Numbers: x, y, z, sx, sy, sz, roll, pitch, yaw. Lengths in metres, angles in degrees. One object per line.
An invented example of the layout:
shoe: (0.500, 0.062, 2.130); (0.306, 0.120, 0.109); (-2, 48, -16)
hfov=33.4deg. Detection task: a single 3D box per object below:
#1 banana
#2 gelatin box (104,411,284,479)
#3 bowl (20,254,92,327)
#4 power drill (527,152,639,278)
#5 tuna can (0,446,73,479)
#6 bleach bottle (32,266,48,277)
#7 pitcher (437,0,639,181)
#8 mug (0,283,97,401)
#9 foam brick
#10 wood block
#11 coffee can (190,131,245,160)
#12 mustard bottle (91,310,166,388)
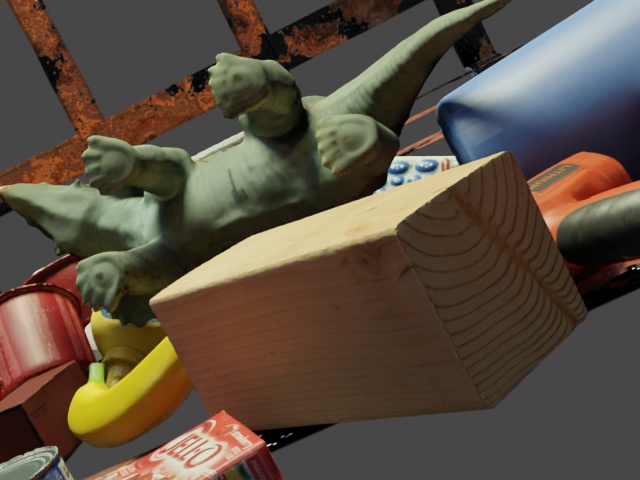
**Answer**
banana: (-0.123, 0.097, 0.683); (0.037, 0.069, 0.198); (15, -22, -30)
gelatin box: (-0.061, 0.114, 0.495); (0.073, 0.030, 0.089); (-29, 8, -14)
bowl: (-0.226, 0.072, 1.060); (0.162, 0.055, 0.162); (-26, -25, -13)
power drill: (0.187, -0.029, 0.513); (0.184, 0.057, 0.188); (-28, 7, -36)
tuna can: (-0.180, 0.154, 0.607); (0.086, 0.034, 0.086); (-26, 8, 4)
bleach bottle: (-0.192, 0.033, 1.165); (0.251, 0.102, 0.068); (-24, 1, 22)
pitcher: (0.205, -0.095, 0.687); (0.243, 0.149, 0.145); (-29, 23, 7)
mug: (-0.232, 0.094, 0.840); (0.117, 0.081, 0.093); (7, -51, -41)
foam brick: (-0.197, 0.129, 0.754); (0.051, 0.053, 0.078); (-25, 7, 23)
wood block: (0.015, 0.034, 0.544); (0.090, 0.091, 0.207); (-33, 10, -39)
coffee can: (-0.074, -0.021, 0.995); (0.103, 0.140, 0.103); (-26, 8, 4)
mustard bottle: (-0.132, 0.056, 0.868); (0.096, 0.058, 0.191); (3, 41, 14)
